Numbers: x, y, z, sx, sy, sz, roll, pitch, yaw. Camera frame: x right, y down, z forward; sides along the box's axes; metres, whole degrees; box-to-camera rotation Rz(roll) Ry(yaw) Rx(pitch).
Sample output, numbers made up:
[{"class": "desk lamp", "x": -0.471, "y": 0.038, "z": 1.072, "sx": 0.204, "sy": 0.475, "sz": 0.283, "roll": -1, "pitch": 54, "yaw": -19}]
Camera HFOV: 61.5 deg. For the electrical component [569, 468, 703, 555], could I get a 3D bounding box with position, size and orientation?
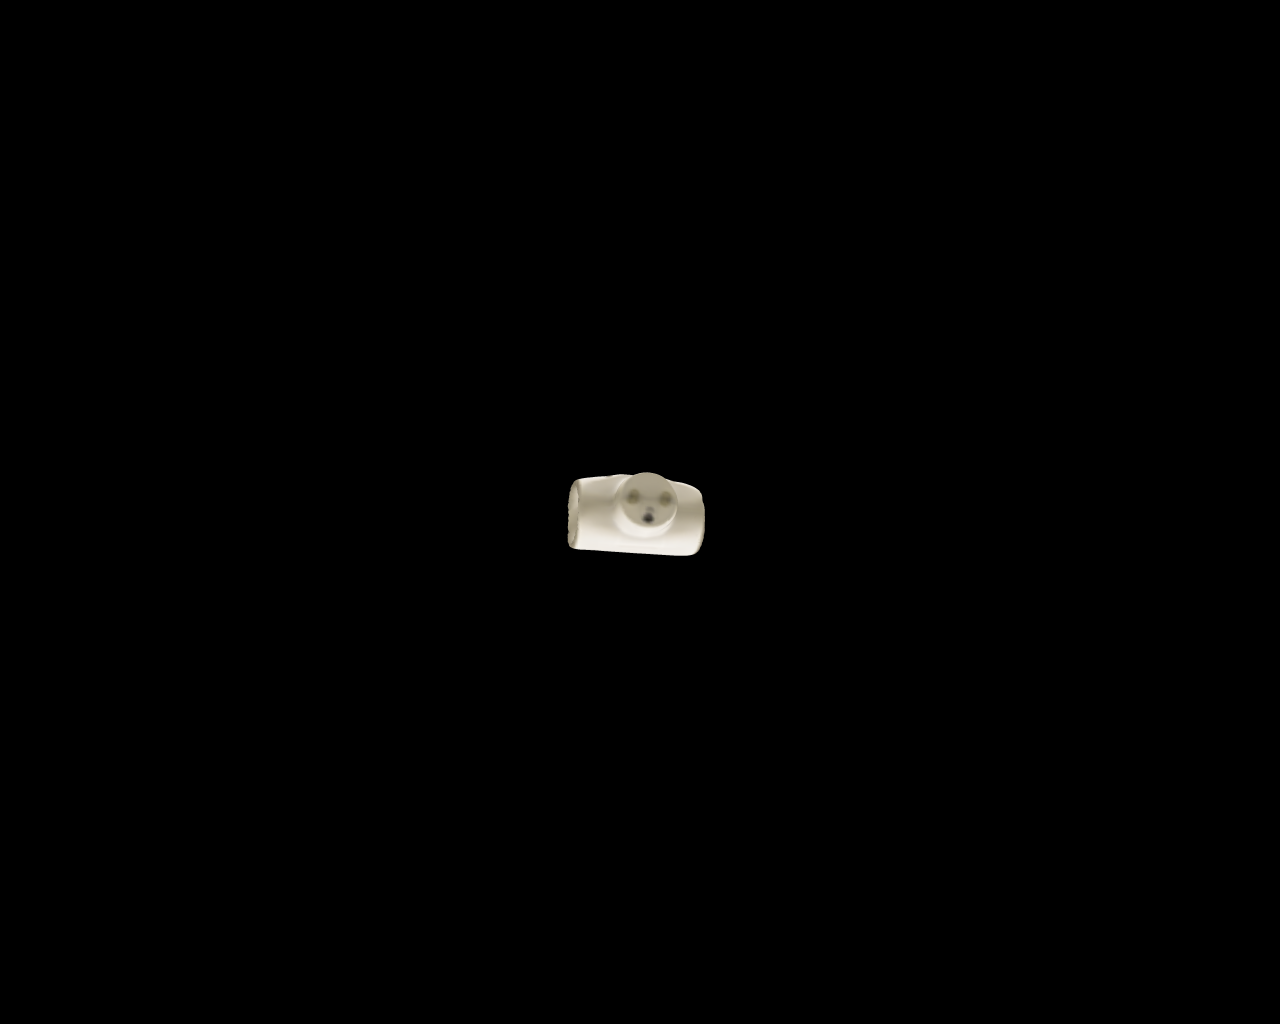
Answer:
[{"class": "electrical component", "x": 0.001, "y": -0.003, "z": 0.650, "sx": 0.077, "sy": 0.043, "sz": 0.079, "roll": 4, "pitch": -19, "yaw": -12}]
